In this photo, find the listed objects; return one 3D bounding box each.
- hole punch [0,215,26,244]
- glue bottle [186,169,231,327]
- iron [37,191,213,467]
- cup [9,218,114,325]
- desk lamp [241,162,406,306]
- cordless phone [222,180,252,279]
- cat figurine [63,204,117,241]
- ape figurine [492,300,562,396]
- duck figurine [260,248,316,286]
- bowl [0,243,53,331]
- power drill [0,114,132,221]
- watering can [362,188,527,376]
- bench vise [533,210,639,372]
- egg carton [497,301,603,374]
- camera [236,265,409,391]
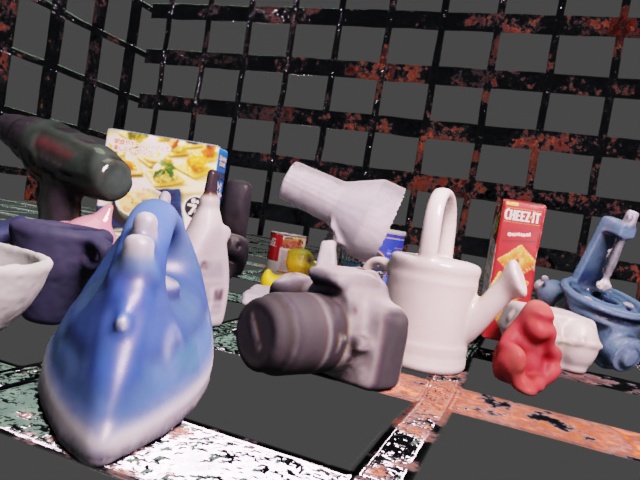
[{"bbox_3d":[-0.355,0.015,0.585,0.101,0.091,0.108,8,3,-28],"label":"hole punch"},{"bbox_3d":[-0.128,0.009,0.626,0.037,0.173,0.078,11,3,33],"label":"glue bottle"},{"bbox_3d":[-0.124,0.034,0.403,0.119,0.141,0.258,9,2,-13],"label":"iron"},{"bbox_3d":[-0.239,0.034,0.539,0.117,0.095,0.092,11,3,31],"label":"cup"},{"bbox_3d":[0.008,0.003,0.824,0.203,0.213,0.118,9,2,2],"label":"desk lamp"},{"bbox_3d":[-0.202,-0.027,1.083,0.147,0.185,0.094,9,2,-7],"label":"cordless phone"},{"bbox_3d":[-0.242,0.018,0.623,0.127,0.118,0.067,11,3,42],"label":"cat figurine"},{"bbox_3d":[0.220,0.108,0.599,0.078,0.092,0.076,9,2,-11],"label":"ape figurine"},{"bbox_3d":[-0.042,0.055,0.931,0.104,0.086,0.077,9,2,-1],"label":"duck figurine"},{"bbox_3d":[-0.292,0.040,0.422,0.167,0.075,0.167,9,2,0],"label":"bowl"},{"bbox_3d":[-0.334,-0.046,0.703,0.228,0.208,0.076,10,3,26],"label":"power drill"},{"bbox_3d":[0.132,0.041,0.627,0.172,0.194,0.101,9,2,4],"label":"watering can"},{"bbox_3d":[0.383,0.061,0.838,0.122,0.220,0.206,8,3,-34],"label":"bench vise"},{"bbox_3d":[0.301,0.126,0.769,0.107,0.069,0.150,9,2,2],"label":"egg carton"},{"bbox_3d":[-0.011,0.069,0.513,0.137,0.101,0.142,7,3,-43],"label":"camera"}]
